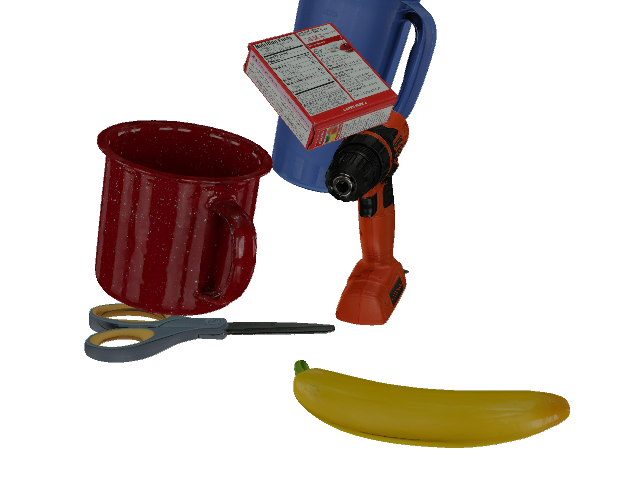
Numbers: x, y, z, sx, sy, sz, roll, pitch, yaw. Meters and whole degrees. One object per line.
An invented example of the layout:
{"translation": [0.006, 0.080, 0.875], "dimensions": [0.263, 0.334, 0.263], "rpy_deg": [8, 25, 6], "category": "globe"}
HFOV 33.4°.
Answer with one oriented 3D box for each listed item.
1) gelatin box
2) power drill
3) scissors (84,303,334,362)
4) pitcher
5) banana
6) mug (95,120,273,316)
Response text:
{"translation": [-0.001, -0.111, 0.757], "dimensions": [0.073, 0.089, 0.030], "rpy_deg": [-22, -31, -29], "category": "gelatin box"}
{"translation": [0.046, -0.018, 1.016], "dimensions": [0.057, 0.188, 0.184], "rpy_deg": [8, 24, 16], "category": "power drill"}
{"translation": [-0.097, 0.077, 0.845], "dimensions": [0.202, 0.016, 0.096], "rpy_deg": [5, 22, 15], "category": "scissors"}
{"translation": [0.028, -0.177, 1.196], "dimensions": [0.145, 0.243, 0.149], "rpy_deg": [10, 22, -11], "category": "pitcher"}
{"translation": [0.060, 0.107, 0.703], "dimensions": [0.198, 0.037, 0.069], "rpy_deg": [7, 32, 22], "category": "banana"}
{"translation": [-0.070, -0.007, 0.569], "dimensions": [0.093, 0.081, 0.117], "rpy_deg": [-8, 29, -39], "category": "mug"}
